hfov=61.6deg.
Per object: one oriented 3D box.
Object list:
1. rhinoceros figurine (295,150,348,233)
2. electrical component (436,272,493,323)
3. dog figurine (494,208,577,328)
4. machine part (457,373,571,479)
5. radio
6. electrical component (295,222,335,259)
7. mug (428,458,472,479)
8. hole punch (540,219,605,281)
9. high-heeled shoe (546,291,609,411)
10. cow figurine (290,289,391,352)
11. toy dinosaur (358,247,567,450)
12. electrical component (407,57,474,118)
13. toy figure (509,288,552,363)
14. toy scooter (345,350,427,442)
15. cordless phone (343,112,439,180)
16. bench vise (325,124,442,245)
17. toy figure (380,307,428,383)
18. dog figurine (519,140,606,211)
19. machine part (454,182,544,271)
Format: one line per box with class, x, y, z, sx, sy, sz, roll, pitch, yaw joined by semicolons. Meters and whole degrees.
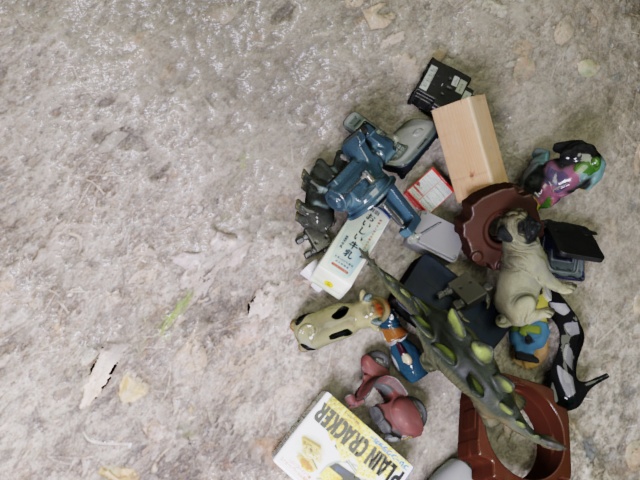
rhinoceros figurine;0.012;-0.107;1.119;0.112;0.073;0.190;15;64;7
electrical component;0.289;0.112;1.056;0.102;0.045;0.078;-32;53;-20
dog figurine;0.366;0.053;1.024;0.172;0.121;0.190;-43;104;-17
machine part;0.369;0.371;1.030;0.201;0.087;0.201;17;59;-9
radio;0.261;0.147;1.103;0.230;0.073;0.131;38;74;4
electrical component;-0.002;-0.003;1.127;0.094;0.021;0.063;-29;82;-15
mug;0.254;0.476;1.013;0.109;0.080;0.107;41;64;7
hole punch;0.538;0.024;1.177;0.142;0.092;0.116;8;45;-4
high-heeled shoe;0.491;0.227;1.132;0.145;0.086;0.249;-29;61;16
cow figurine;0.044;0.154;1.040;0.195;0.127;0.085;-17;82;-10
toy dinosaur;0.234;0.188;0.954;0.105;0.198;0.472;-43;61;-9
electrical component;0.285;-0.335;1.237;0.134;0.058;0.115;30;75;0
toy figure;0.433;0.162;1.120;0.089;0.082;0.180;15;77;-7
toy scooter;0.117;0.309;1.021;0.135;0.075;0.184;-22;73;-45
cordless phone;0.153;-0.237;1.181;0.184;0.088;0.146;39;74;7
bench vise;0.122;-0.098;1.052;0.240;0.129;0.224;47;47;-10
toy figure;0.160;0.207;1.075;0.058;0.064;0.154;-26;78;-19
dog figurine;0.483;-0.104;1.149;0.219;0.192;0.108;-48;112;-27
machine part;0.362;-0.027;1.084;0.179;0.056;0.179;-2;105;-6
